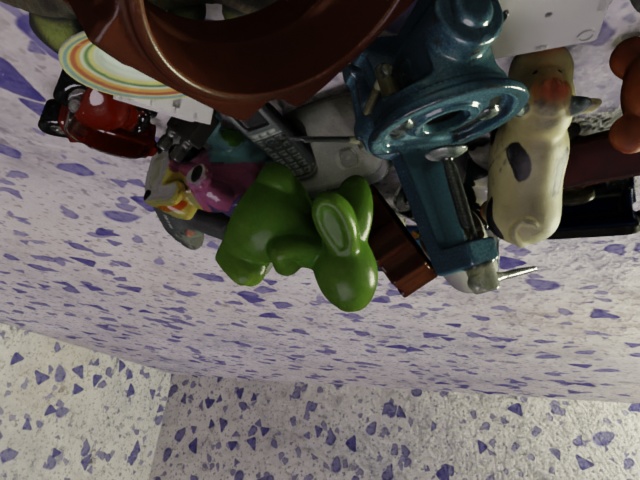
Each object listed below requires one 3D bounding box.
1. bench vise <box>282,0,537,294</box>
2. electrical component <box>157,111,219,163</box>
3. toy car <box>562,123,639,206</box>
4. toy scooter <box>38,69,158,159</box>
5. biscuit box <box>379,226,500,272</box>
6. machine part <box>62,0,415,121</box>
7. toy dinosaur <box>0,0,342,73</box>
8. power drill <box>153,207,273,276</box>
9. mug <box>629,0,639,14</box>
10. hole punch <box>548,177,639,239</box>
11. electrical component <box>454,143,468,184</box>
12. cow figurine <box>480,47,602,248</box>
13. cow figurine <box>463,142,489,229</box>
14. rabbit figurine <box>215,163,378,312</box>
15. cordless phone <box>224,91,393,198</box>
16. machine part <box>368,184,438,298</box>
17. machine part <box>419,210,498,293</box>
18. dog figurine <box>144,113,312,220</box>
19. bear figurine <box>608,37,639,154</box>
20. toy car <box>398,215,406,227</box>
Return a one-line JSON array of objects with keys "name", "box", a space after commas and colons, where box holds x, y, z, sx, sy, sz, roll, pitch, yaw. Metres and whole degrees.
[{"name": "bench vise", "box": [0.084, -0.070, 0.434, 0.129, 0.240, 0.223, -10, 168, -28]}, {"name": "electrical component", "box": [-0.148, -0.135, 0.618, 0.063, 0.094, 0.021, 39, -177, 39]}, {"name": "toy car", "box": [0.327, -0.093, 0.547, 0.202, 0.053, 0.089, -12, 106, 35]}, {"name": "toy scooter", "box": [-0.238, -0.142, 0.617, 0.135, 0.075, 0.184, 22, 157, -30]}, {"name": "biscuit box", "box": [0.185, 0.015, 0.871, 0.203, 0.059, 0.062, 0, 156, 20]}, {"name": "machine part", "box": [-0.033, -0.175, 0.311, 0.201, 0.087, 0.201, -38, 156, 20]}, {"name": "toy dinosaur", "box": [-0.177, -0.216, 0.399, 0.471, 0.105, 0.198, 12, 165, -18]}, {"name": "power drill", "box": [-0.164, -0.017, 0.847, 0.207, 0.086, 0.231, 28, 158, 22]}, {"name": "mug", "box": [0.254, -0.189, 0.336, 0.107, 0.081, 0.109, -12, 146, 21]}, {"name": "hole punch", "box": [0.324, -0.053, 0.654, 0.142, 0.092, 0.116, -8, -177, 29]}, {"name": "electrical component", "box": [0.127, -0.089, 0.594, 0.075, 0.048, 0.119, 4, 152, 20]}, {"name": "cow figurine", "box": [0.199, -0.086, 0.511, 0.086, 0.127, 0.194, 1, 115, 8]}, {"name": "cow figurine", "box": [0.211, -0.059, 0.675, 0.098, 0.068, 0.167, 7, 155, 16]}, {"name": "rabbit figurine", "box": [-0.001, -0.002, 0.587, 0.170, 0.121, 0.159, 36, 124, 8]}, {"name": "cordless phone", "box": [-0.017, -0.128, 0.572, 0.147, 0.089, 0.184, -10, 148, 37]}, {"name": "machine part", "box": [0.084, -0.008, 0.709, 0.056, 0.179, 0.179, -36, 144, 10]}, {"name": "machine part", "box": [0.182, 0.016, 0.693, 0.079, 0.079, 0.243, -3, 163, 24]}, {"name": "dog figurine", "box": [-0.096, -0.066, 0.717, 0.192, 0.108, 0.219, -15, 151, 41]}, {"name": "bear figurine", "box": [0.348, -0.115, 0.433, 0.196, 0.120, 0.131, -8, 156, 38]}, {"name": "toy car", "box": [0.033, -0.021, 0.843, 0.202, 0.056, 0.073, 7, 164, 6]}]
